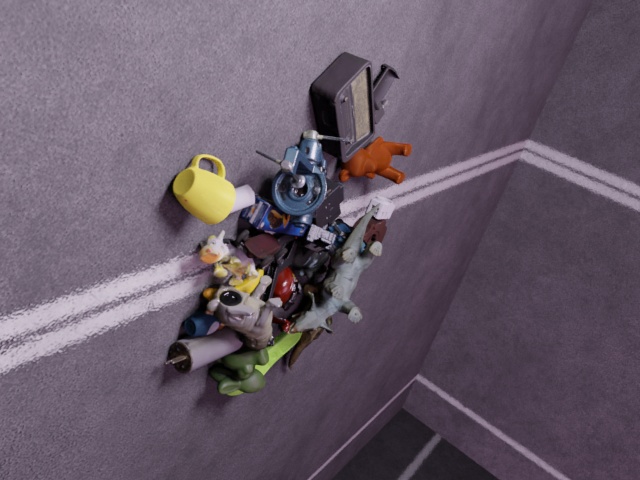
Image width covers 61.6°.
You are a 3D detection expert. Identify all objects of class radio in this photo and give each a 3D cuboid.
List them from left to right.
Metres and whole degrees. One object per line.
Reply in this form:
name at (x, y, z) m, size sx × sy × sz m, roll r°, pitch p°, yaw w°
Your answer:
radio at (0.058, -0.294, 1.227) m, size 0.131 × 0.073 × 0.229 m, roll -47°, pitch 151°, yaw -21°

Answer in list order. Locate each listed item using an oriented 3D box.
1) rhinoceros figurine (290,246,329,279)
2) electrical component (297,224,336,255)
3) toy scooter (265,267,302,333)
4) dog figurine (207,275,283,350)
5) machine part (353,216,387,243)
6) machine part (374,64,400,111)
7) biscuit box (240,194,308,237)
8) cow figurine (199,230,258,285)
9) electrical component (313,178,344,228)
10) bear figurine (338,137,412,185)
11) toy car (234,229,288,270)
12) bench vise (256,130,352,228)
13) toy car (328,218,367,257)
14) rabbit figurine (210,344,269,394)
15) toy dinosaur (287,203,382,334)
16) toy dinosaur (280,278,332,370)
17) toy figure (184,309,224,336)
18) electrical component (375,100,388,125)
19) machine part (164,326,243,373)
rhinoceros figurine at (-0.026, 0.053, 1.459) m, size 0.112 × 0.073 × 0.190 m, roll -60°, pitch 154°, yaw 0°
electrical component at (-0.003, -0.004, 1.318) m, size 0.119 × 0.075 × 0.048 m, roll 145°, pitch -35°, yaw -68°
toy scooter at (-0.106, 0.160, 1.368) m, size 0.184 × 0.135 × 0.075 m, roll -55°, pitch 152°, yaw -10°
dog figurine at (-0.179, 0.188, 1.225) m, size 0.172 × 0.121 × 0.190 m, roll 3°, pitch 129°, yaw -18°
machine part at (0.147, -0.001, 1.720) m, size 0.179 × 0.056 × 0.179 m, roll -42°, pitch 151°, yaw -30°
machine part at (0.141, -0.370, 1.329) m, size 0.139 × 0.039 × 0.084 m, roll -54°, pitch 143°, yaw -6°
biscuit box at (-0.096, -0.053, 1.238) m, size 0.202 × 0.059 × 0.062 m, roll 9°, pitch 111°, yaw -62°
cow figurine at (-0.197, 0.026, 1.128) m, size 0.068 × 0.098 × 0.167 m, roll -23°, pitch 151°, yaw 12°
electrical component at (0.008, -0.093, 1.380) m, size 0.134 × 0.058 × 0.114 m, roll -44°, pitch 153°, yaw -25°
bear figurine at (0.141, -0.205, 1.413) m, size 0.196 × 0.132 × 0.120 m, roll -24°, pitch 131°, yaw -57°
toy car at (-0.129, 0.017, 1.163) m, size 0.053 × 0.089 × 0.202 m, roll -43°, pitch 180°, yaw 11°
bench vise at (-0.037, -0.145, 1.133) m, size 0.240 × 0.129 × 0.223 m, roll 39°, pitch 69°, yaw -75°
toy car at (0.068, 0.014, 1.552) m, size 0.103 × 0.109 × 0.161 m, roll -44°, pitch 147°, yaw 11°
rabbit figurine at (-0.198, 0.337, 1.385) m, size 0.159 × 0.121 × 0.170 m, roll -23°, pitch 121°, yaw -18°
toy dinosaur at (0.057, 0.096, 1.438) m, size 0.131 × 0.192 × 0.405 m, roll 34°, pitch 72°, yaw -21°
toy dinosaur at (-0.022, 0.246, 1.645) m, size 0.198 × 0.105 × 0.471 m, roll -15°, pitch 141°, yaw -60°
toy figure at (-0.246, 0.182, 1.243) m, size 0.064 × 0.058 × 0.154 m, roll -29°, pitch 172°, yaw 33°
electrical component at (0.143, -0.333, 1.392) m, size 0.094 × 0.021 × 0.063 m, roll -54°, pitch 153°, yaw -7°
machine part at (-0.263, 0.248, 1.259) m, size 0.243 × 0.079 × 0.079 m, roll -17°, pitch 133°, yaw -55°
